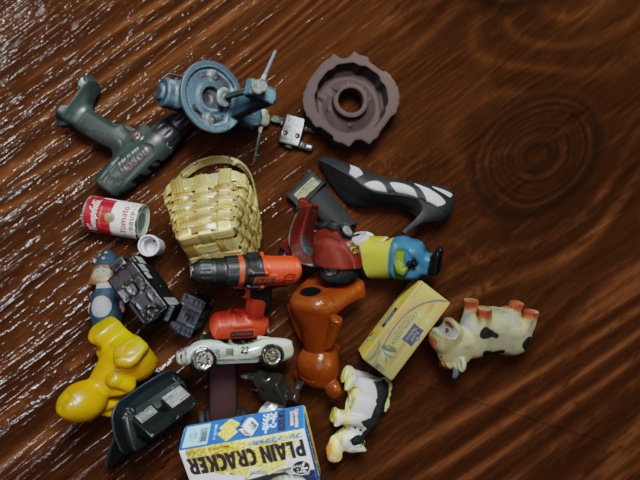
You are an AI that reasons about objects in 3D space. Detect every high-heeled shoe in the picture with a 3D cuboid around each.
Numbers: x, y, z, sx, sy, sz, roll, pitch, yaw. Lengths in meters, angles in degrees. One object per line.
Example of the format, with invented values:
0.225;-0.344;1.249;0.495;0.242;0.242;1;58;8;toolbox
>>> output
0.128;-0.109;0.996;0.249;0.086;0.145;42;63;14;high-heeled shoe

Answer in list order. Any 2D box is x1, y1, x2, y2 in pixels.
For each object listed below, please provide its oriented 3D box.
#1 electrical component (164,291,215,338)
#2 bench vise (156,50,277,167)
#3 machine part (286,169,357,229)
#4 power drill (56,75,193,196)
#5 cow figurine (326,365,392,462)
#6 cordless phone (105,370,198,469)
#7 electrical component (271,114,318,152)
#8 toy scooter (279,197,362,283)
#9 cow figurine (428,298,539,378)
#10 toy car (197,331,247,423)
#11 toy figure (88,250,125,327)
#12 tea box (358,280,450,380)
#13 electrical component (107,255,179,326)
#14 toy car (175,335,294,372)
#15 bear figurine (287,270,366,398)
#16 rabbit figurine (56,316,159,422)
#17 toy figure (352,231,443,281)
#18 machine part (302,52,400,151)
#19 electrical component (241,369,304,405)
-0.233;0.132;0.956;0.048;0.119;0.075;23;84;3;electrical component
-0.147;-0.231;0.916;0.223;0.241;0.129;21;77;-39;bench vise
0.007;-0.063;1.006;0.139;0.039;0.084;42;80;5;machine part
-0.368;-0.214;1.008;0.207;0.086;0.232;39;90;-4;power drill
0.068;0.319;0.965;0.098;0.068;0.167;16;88;-7;cow figurine
-0.309;0.333;0.961;0.089;0.146;0.184;41;126;14;cordless phone
-0.053;-0.204;1.023;0.094;0.021;0.063;17;87;2;electrical component
-0.002;-0.003;0.943;0.184;0.075;0.135;12;102;40;toy scooter
0.280;0.171;0.946;0.195;0.085;0.127;2;99;-18;cow figurine
-0.178;0.258;0.978;0.089;0.053;0.202;-1;85;-16;toy car
-0.394;0.094;0.994;0.064;0.058;0.154;-1;83;-28;toy figure
0.146;0.156;0.957;0.068;0.098;0.169;39;86;2;tea box
-0.316;0.088;0.962;0.058;0.115;0.134;-39;83;-6;electrical component
-0.146;0.195;0.925;0.202;0.073;0.056;2;78;-19;toy car
0.011;0.169;0.962;0.132;0.120;0.195;-29;118;-41;bear figurine
-0.376;0.243;0.933;0.122;0.162;0.173;28;55;20;rabbit figurine
0.123;0.034;0.951;0.180;0.082;0.089;10;77;23;toy figure
0.055;-0.254;0.998;0.179;0.056;0.179;1;85;-6;machine part
-0.082;0.257;0.953;0.102;0.045;0.078;-1;127;31;electrical component
